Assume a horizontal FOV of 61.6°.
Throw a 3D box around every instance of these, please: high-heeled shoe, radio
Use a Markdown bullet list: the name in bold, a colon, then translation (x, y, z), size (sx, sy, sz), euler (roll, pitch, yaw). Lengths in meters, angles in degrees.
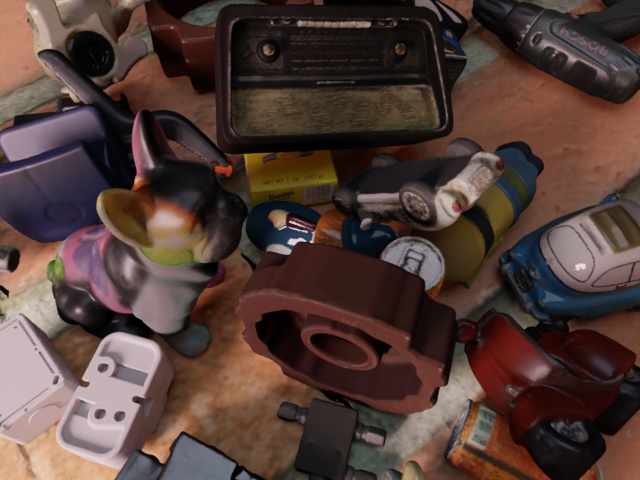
- **high-heeled shoe**: translation (0.088, -0.339, 0.720), size (0.145, 0.086, 0.249), euler (-17, 66, -13)
- **radio**: translation (0.011, -0.157, 0.531), size (0.230, 0.073, 0.131), euler (-5, 92, -16)

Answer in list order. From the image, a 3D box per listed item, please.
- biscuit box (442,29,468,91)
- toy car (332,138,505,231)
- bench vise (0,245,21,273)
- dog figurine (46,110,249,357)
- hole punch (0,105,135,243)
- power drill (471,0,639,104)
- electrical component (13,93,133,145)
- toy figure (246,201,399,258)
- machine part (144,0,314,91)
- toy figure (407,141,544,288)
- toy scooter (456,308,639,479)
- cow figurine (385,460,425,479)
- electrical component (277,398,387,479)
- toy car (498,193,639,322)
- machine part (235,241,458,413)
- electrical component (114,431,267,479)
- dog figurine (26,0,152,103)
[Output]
- **biscuit box**: translation (0.064, -0.214, 0.626), size (0.203, 0.062, 0.059), euler (0, 55, -17)
- **toy car**: translation (0.079, -0.044, 0.489), size (0.073, 0.202, 0.056), euler (-41, 109, -19)
- **bench vise**: translation (-0.389, -0.049, 0.514), size (0.224, 0.128, 0.240), euler (4, 66, 3)
- **dog figurine**: translation (-0.150, -0.001, 0.432), size (0.192, 0.219, 0.108), euler (10, 56, 4)
- **hole punch**: translation (-0.238, -0.050, 0.502), size (0.142, 0.115, 0.092), euler (-18, 33, -1)
- **power drill**: translation (0.342, -0.287, 0.691), size (0.207, 0.086, 0.232), euler (-34, 67, -23)
- **electrical component**: translation (-0.270, -0.118, 0.598), size (0.119, 0.047, 0.075), euler (-11, 59, -7)
- **toy figure**: translation (0.000, -0.002, 0.504), size (0.155, 0.064, 0.057), euler (13, 101, 35)
- **machine part**: translation (-0.116, -0.292, 0.684), size (0.201, 0.087, 0.201), euler (-13, 60, -10)
- **toy figure**: translation (0.154, -0.033, 0.529), size (0.082, 0.089, 0.180), euler (37, 68, 25)
- **toy scooter**: translation (0.180, 0.103, 0.431), size (0.184, 0.075, 0.135), euler (-7, 40, -45)
- **cow figurine**: translation (0.063, 0.200, 0.341), size (0.127, 0.194, 0.085), euler (13, 80, 38)
- **electrical component**: translation (0.005, 0.168, 0.445), size (0.094, 0.021, 0.063), euler (15, 60, 8)
- **toy car**: translation (0.257, 0.010, 0.498), size (0.162, 0.102, 0.109), euler (-13, 59, -10)
- **machine part**: translation (0.020, 0.071, 0.422), size (0.179, 0.179, 0.056), euler (17, 58, 9)
- **electrical component**: translation (-0.096, 0.214, 0.396), size (0.134, 0.058, 0.115), euler (22, 59, 12)
- **dog figurine**: translation (-0.295, -0.230, 0.631), size (0.191, 0.121, 0.172), euler (-3, 63, 48)
